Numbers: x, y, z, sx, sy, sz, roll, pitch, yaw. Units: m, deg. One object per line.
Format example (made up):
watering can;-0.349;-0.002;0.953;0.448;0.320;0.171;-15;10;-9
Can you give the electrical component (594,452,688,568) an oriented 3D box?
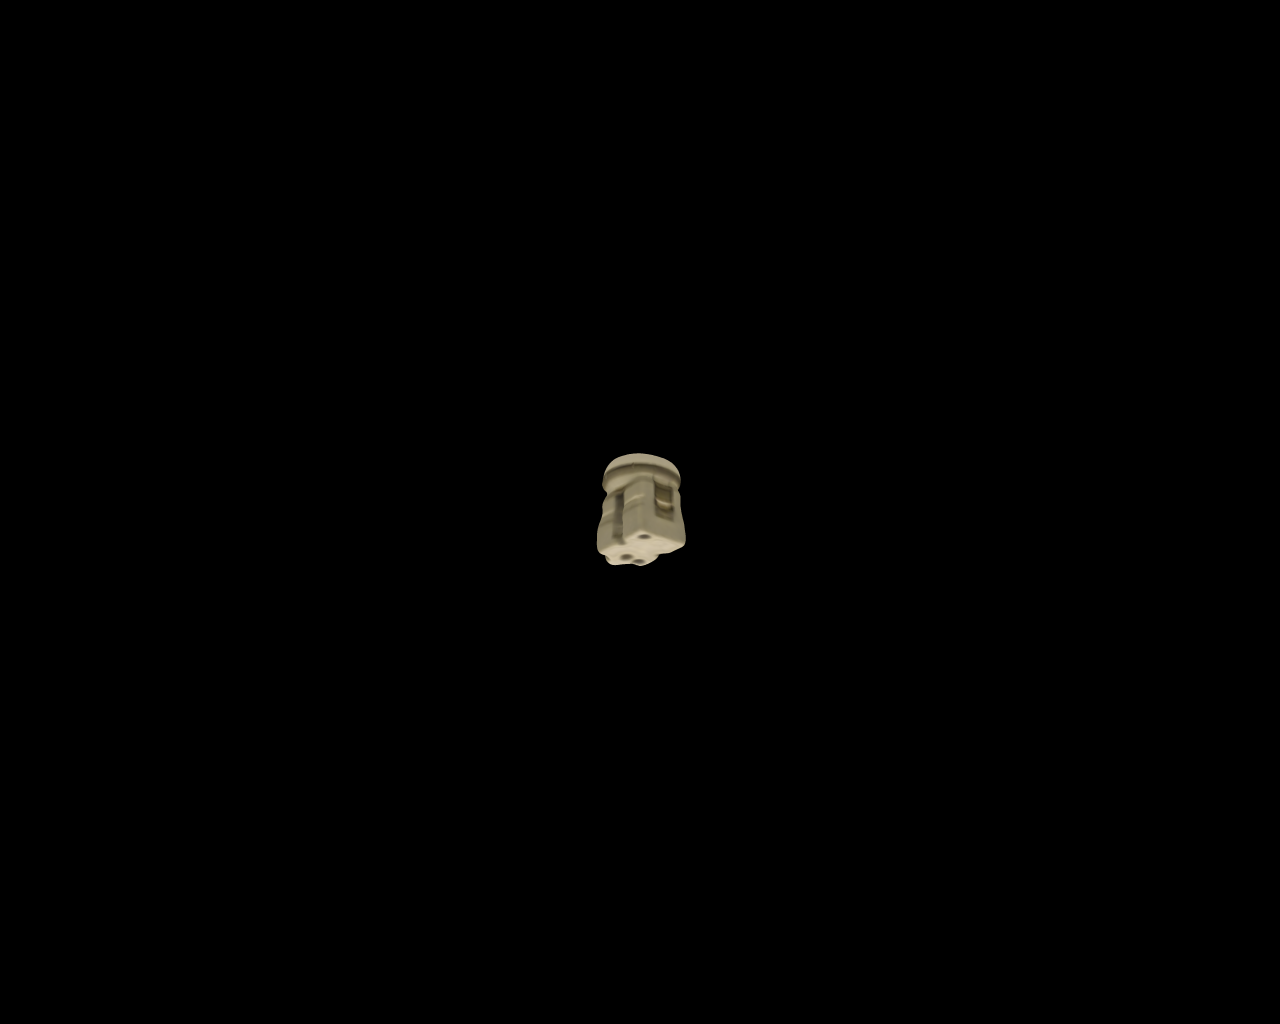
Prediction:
electrical component;0.001;-0.003;0.650;0.048;0.055;0.066;21;-33;-36
